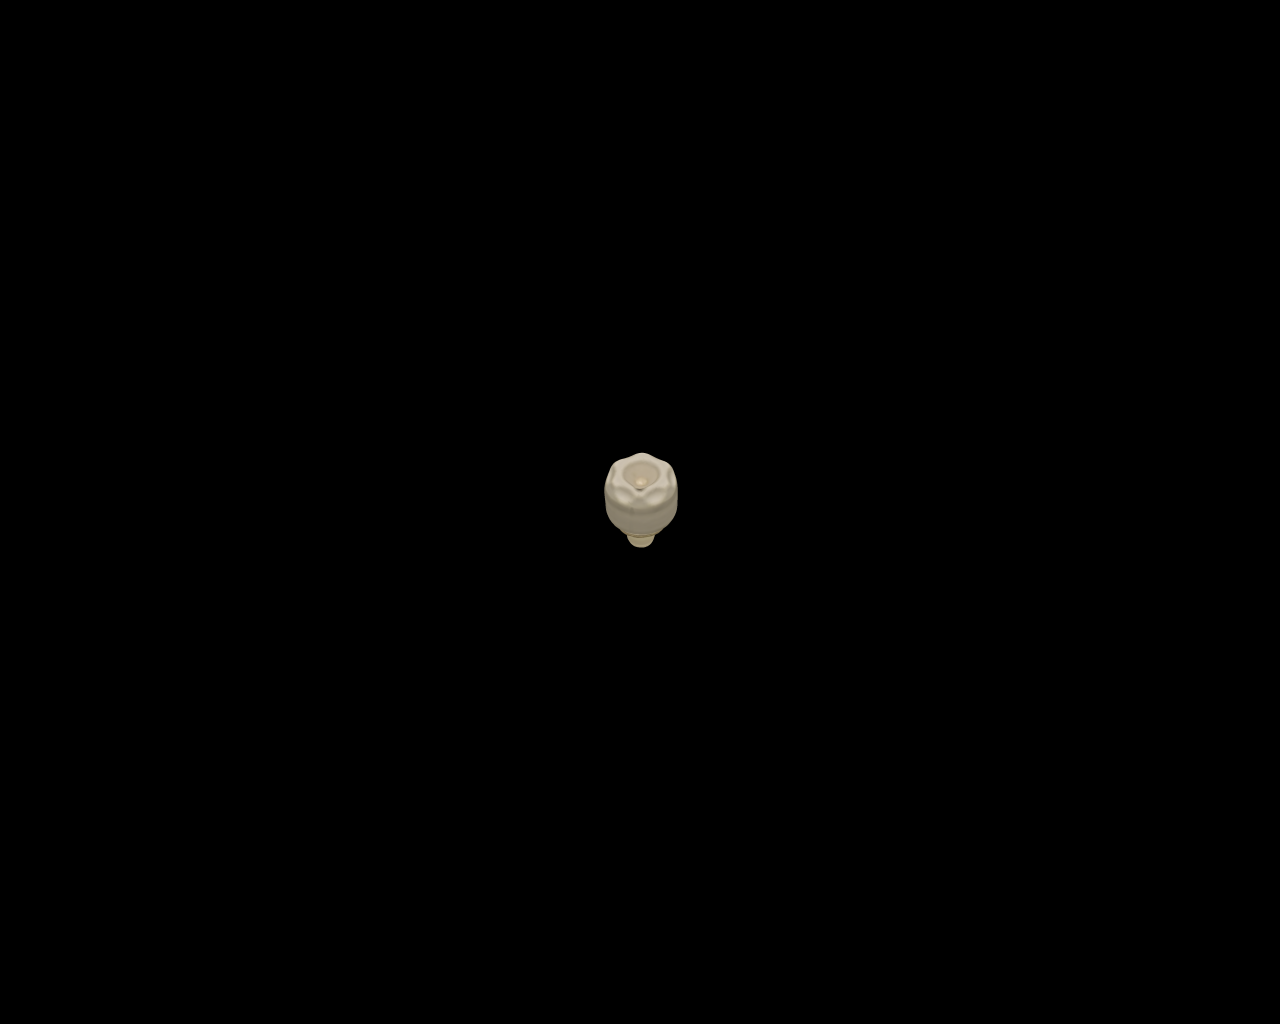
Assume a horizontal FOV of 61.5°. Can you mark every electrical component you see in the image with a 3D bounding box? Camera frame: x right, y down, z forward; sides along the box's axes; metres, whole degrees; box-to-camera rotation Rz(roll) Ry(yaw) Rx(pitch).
[{"bbox_3d":[0.001,-0.003,0.650,0.043,0.043,0.062,0,-43,0],"label":"electrical component"}]
